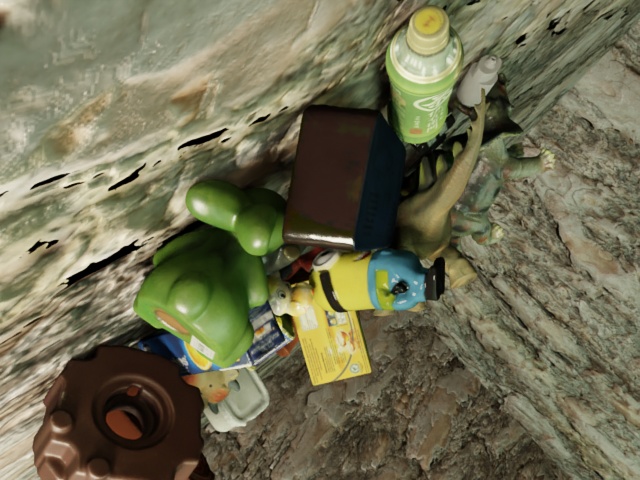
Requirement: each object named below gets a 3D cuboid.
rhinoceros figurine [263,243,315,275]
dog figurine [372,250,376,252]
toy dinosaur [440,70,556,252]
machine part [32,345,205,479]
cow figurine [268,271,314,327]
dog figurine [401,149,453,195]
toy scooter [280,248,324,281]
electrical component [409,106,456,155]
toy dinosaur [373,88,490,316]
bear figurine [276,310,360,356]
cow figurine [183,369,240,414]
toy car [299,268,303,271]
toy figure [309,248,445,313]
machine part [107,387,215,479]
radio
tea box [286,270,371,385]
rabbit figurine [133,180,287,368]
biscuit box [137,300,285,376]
[{"bbox_3d":[-0.069,0.011,0.639,0.112,0.073,0.190,-37,177,43],"label":"rhinoceros figurine"},{"bbox_3d":[0.075,0.014,1.157,0.121,0.172,0.191,-14,-154,-3],"label":"dog figurine"},{"bbox_3d":[0.270,-0.089,0.962,0.192,0.131,0.404,0,130,-20],"label":"toy dinosaur"},{"bbox_3d":[-0.205,0.192,0.570,0.056,0.179,0.179,-52,166,27],"label":"machine part"},{"bbox_3d":[-0.088,0.080,0.716,0.167,0.098,0.068,-29,-148,38],"label":"cow figurine"},{"bbox_3d":[0.188,-0.092,1.045,0.191,0.108,0.219,-47,166,27],"label":"dog figurine"},{"bbox_3d":[-0.002,-0.002,0.799,0.184,0.075,0.135,-43,170,22],"label":"toy scooter"},{"bbox_3d":[0.159,-0.167,0.790,0.075,0.048,0.119,-45,170,15],"label":"electrical component"},{"bbox_3d":[0.137,-0.016,0.776,0.105,0.198,0.471,-7,159,-21],"label":"toy dinosaur"},{"bbox_3d":[-0.023,0.157,1.115,0.132,0.120,0.196,-40,-166,-37],"label":"bear figurine"},{"bbox_3d":[-0.159,0.183,0.827,0.085,0.127,0.195,-48,171,14],"label":"cow figurine"},{"bbox_3d":[-0.020,0.041,0.901,0.202,0.073,0.056,-40,169,-11],"label":"toy car"},{"bbox_3d":[0.067,0.053,0.686,0.082,0.180,0.089,23,73,-60],"label":"toy figure"},{"bbox_3d":[-0.235,0.273,0.707,0.087,0.201,0.201,-44,170,-13],"label":"machine part"},{"bbox_3d":[0.037,-0.057,0.572,0.229,0.073,0.131,-3,102,-75],"label":"radio"},{"bbox_3d":[0.014,0.128,0.836,0.098,0.169,0.068,-13,-167,5],"label":"tea box"},{"bbox_3d":[-0.091,0.008,0.506,0.170,0.121,0.159,-57,170,-28],"label":"rabbit figurine"},{"bbox_3d":[-0.137,0.122,0.647,0.203,0.059,0.063,-20,-174,40],"label":"biscuit box"}]
